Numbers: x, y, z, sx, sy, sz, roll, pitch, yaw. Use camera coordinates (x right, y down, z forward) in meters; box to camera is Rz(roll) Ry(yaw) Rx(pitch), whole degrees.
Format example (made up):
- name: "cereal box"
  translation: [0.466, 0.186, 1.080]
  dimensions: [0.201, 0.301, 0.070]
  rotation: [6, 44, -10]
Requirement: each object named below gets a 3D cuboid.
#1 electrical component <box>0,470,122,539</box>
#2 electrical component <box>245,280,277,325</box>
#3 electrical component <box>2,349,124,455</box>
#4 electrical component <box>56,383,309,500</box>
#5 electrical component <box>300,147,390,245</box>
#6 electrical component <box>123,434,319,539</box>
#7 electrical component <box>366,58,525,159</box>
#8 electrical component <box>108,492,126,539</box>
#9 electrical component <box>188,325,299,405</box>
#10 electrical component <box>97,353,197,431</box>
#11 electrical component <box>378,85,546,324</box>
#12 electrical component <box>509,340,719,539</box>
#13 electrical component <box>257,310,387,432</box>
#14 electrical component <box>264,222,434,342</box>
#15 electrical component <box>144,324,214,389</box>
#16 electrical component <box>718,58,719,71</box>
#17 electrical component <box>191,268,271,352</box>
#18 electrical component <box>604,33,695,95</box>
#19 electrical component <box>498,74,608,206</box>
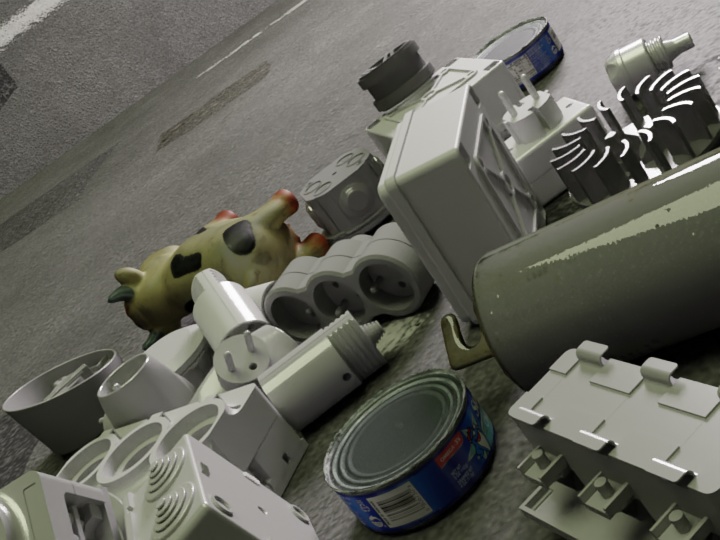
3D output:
- name: "electrical component"
  translation: [-0.148, 0.179, 0.483]
  dimensions: [0.089, 0.062, 0.150]
  rotation: [-33, 59, 12]
- name: "electrical component"
  translation: [-0.084, 0.035, 0.832]
  dimensions: [0.081, 0.043, 0.043]
  rotation: [-15, 30, 46]
- name: "electrical component"
  translation: [-0.240, 0.106, 0.905]
  dimensions: [0.099, 0.064, 0.099]
  rotation: [-32, 21, 14]
- name: "electrical component"
  translation: [-0.119, 0.131, 0.655]
  dimensions: [0.150, 0.061, 0.089]
  rotation: [-21, 25, 36]
- name: "electrical component"
  translation: [-0.008, -0.062, 0.909]
  dimensions: [0.080, 0.051, 0.080]
  rotation: [-32, 21, 14]
- name: "electrical component"
  translation: [-0.060, 0.131, 0.508]
  dimensions: [0.048, 0.100, 0.100]
  rotation: [-51, 20, 1]
- name: "electrical component"
  translation: [0.073, -0.126, 0.907]
  dimensions: [0.109, 0.056, 0.109]
  rotation: [-39, 20, -6]
- name: "electrical component"
  translation: [-0.138, 0.177, 0.567]
  dimensions: [0.108, 0.060, 0.108]
  rotation: [-20, 50, 26]
- name: "electrical component"
  translation: [-0.075, 0.068, 0.707]
  dimensions: [0.043, 0.079, 0.077]
  rotation: [31, 62, 23]
- name: "electrical component"
  translation: [-0.150, 0.103, 0.743]
  dimensions: [0.079, 0.077, 0.044]
  rotation: [-21, 25, 38]
- name: "electrical component"
  translation: [0.067, -0.042, 0.660]
  dimensions: [0.056, 0.108, 0.108]
  rotation: [-25, 23, 23]
- name: "electrical component"
  translation: [0.114, 0.071, 0.400]
  dimensions: [0.079, 0.063, 0.121]
  rotation: [-43, 21, -15]
- name: "electrical component"
  translation: [-0.019, 0.059, 0.673]
  dimensions: [0.081, 0.043, 0.043]
  rotation: [-37, 20, -1]
- name: "electrical component"
  translation: [0.000, 0.000, 0.759]
  dimensions: [0.138, 0.052, 0.073]
  rotation: [-19, 26, 40]
- name: "electrical component"
  translation: [-0.136, 0.082, 0.804]
  dimensions: [0.080, 0.051, 0.080]
  rotation: [-32, 21, 13]
- name: "electrical component"
  translation: [0.232, -0.101, 0.583]
  dimensions: [0.079, 0.063, 0.121]
  rotation: [-25, 23, 30]
- name: "electrical component"
  translation: [-0.097, 0.032, 0.779]
  dimensions: [0.043, 0.043, 0.081]
  rotation: [-38, 44, -3]
- name: "electrical component"
  translation: [0.209, -0.151, 0.773]
  dimensions: [0.061, 0.035, 0.035]
  rotation: [-25, 23, 24]
- name: "electrical component"
  translation: [0.123, -0.096, 0.732]
  dimensions: [0.066, 0.076, 0.047]
  rotation: [-37, 20, 0]
